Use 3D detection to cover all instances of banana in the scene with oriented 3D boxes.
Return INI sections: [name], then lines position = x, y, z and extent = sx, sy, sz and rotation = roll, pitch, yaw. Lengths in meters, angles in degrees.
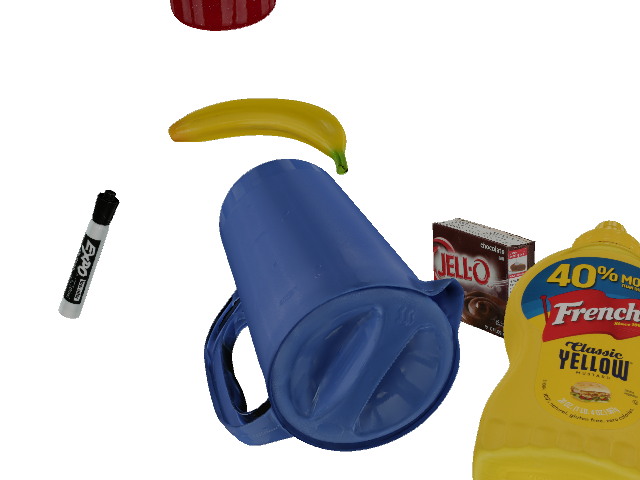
[banana]
position = -0.053, -0.112, 1.052
extent = 0.198, 0.037, 0.069
rotation = 11, 46, 23

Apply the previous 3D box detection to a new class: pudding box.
[pudding box]
position = 0.152, 0.033, 1.003
extent = 0.039, 0.090, 0.114
rotation = -14, 18, -31

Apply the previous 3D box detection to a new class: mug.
[mug]
position = -0.088, -0.210, 0.798
extent = 0.117, 0.081, 0.093
rotation = 1, 38, 5

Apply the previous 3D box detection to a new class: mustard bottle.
[mustard bottle]
position = 0.141, 0.056, 0.550
extent = 0.096, 0.058, 0.191
rotation = 9, 42, 15

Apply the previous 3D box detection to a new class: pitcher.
[pitcher]
position = -0.010, 0.039, 0.795
extent = 0.149, 0.145, 0.243
rotation = 3, 26, -20

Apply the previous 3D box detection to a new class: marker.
[marker]
position = -0.197, 0.012, 0.909
extent = 0.020, 0.121, 0.020
rotation = 20, 21, -8
